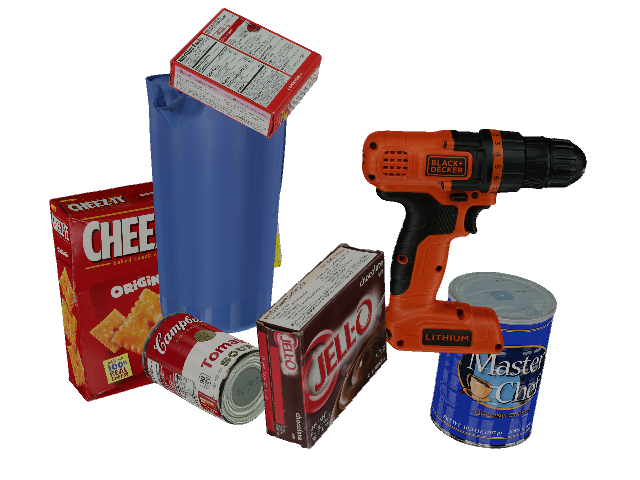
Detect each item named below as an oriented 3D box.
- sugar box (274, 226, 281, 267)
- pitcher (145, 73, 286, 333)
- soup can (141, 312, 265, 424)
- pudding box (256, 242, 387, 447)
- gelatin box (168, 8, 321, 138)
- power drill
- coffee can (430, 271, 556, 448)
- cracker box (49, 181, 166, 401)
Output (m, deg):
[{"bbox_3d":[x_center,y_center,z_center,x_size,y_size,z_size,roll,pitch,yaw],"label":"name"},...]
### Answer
[{"bbox_3d":[-0.078,-0.062,1.291,0.048,0.176,0.093,-9,25,-5],"label":"sugar box"},{"bbox_3d":[-0.094,-0.042,1.031,0.149,0.243,0.145,-2,14,-15],"label":"pitcher"},{"bbox_3d":[-0.096,0.110,0.917,0.102,0.068,0.068,20,13,39],"label":"soup can"},{"bbox_3d":[0.004,0.066,0.701,0.039,0.090,0.113,13,33,25],"label":"pudding box"},{"bbox_3d":[-0.055,-0.124,0.782,0.089,0.073,0.030,27,-36,10],"label":"gelatin box"},{"bbox_3d":[0.123,-0.001,0.892,0.184,0.188,0.057,2,14,-1],"label":"power drill"},{"bbox_3d":[0.166,0.114,1.037,0.103,0.140,0.103,5,23,-2],"label":"coffee can"},{"bbox_3d":[-0.197,0.051,1.162,0.163,0.214,0.072,-12,24,-29],"label":"cracker box"}]
